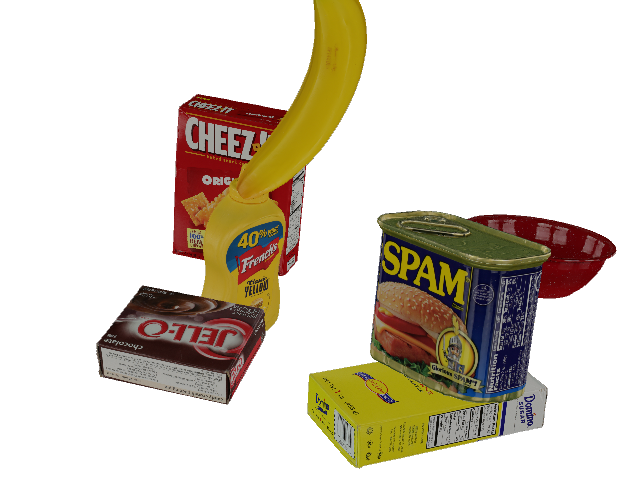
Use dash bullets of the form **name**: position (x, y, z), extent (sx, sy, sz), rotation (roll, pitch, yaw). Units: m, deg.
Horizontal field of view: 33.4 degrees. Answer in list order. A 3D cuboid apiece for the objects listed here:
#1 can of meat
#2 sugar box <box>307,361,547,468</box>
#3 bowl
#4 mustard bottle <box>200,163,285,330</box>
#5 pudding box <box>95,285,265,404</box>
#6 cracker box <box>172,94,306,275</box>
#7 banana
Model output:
- **can of meat**: position (0.074, 0.036, 0.601), extent (0.057, 0.084, 0.102), rotation (-6, 19, -36)
- **sugar box**: position (0.087, 0.131, 0.879), extent (0.176, 0.048, 0.093), rotation (-10, 25, -23)
- **bowl**: position (0.224, 0.020, 1.121), extent (0.162, 0.055, 0.162), rotation (5, 17, -2)
- **mustard bottle**: position (-0.080, 0.010, 1.119), extent (0.096, 0.192, 0.058), rotation (-18, 35, -40)
- **pudding box**: position (-0.111, 0.083, 0.863), extent (0.113, 0.039, 0.090), rotation (8, 30, 13)
- **cracker box**: position (-0.108, -0.071, 1.417), extent (0.164, 0.214, 0.072), rotation (12, 26, 13)
- **banana**: position (-0.009, -0.109, 0.765), extent (0.069, 0.198, 0.037), rotation (7, 37, -14)
